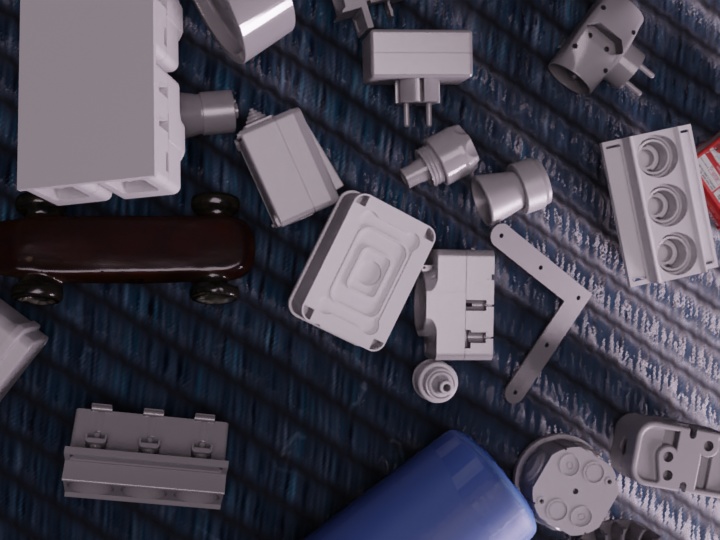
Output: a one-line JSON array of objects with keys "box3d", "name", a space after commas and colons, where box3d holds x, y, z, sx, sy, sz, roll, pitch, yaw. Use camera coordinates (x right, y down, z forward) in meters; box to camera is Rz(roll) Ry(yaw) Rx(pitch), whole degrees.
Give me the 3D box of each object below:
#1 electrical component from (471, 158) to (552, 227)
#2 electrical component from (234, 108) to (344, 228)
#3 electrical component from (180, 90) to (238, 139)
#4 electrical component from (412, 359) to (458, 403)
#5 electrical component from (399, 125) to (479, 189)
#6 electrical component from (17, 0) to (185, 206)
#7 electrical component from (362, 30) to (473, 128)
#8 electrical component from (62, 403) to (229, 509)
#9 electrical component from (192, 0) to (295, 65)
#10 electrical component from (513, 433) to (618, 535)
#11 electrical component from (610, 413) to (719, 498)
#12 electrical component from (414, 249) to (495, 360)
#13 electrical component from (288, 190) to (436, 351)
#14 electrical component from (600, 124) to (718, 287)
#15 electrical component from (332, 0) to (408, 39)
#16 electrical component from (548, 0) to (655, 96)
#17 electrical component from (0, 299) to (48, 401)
[{"box3d": [0.126, -0.065, 0.895, 0.055, 0.045, 0.045, -19, 94, -8], "name": "electrical component"}, {"box3d": [-0.059, -0.088, 0.858, 0.061, 0.062, 0.096, -25, 95, -8], "name": "electrical component"}, {"box3d": [-0.130, -0.124, 0.858, 0.065, 0.044, 0.044, -7, 93, -13], "name": "electrical component"}, {"box3d": [0.064, 0.092, 0.882, 0.035, 0.061, 0.035, 0, 92, -9], "name": "electrical component"}, {"box3d": [0.063, -0.089, 0.886, 0.062, 0.043, 0.043, -28, 95, -6], "name": "electrical component"}, {"box3d": [-0.193, -0.148, 0.809, 0.105, 0.060, 0.186, -5, 79, 11], "name": "electrical component"}, {"box3d": [0.047, -0.155, 0.880, 0.083, 0.047, 0.075, -2, 92, -8], "name": "electrical component"}, {"box3d": [-0.166, 0.146, 0.844, 0.121, 0.078, 0.063, 7, 61, -9], "name": "electrical component"}, {"box3d": [-0.091, -0.221, 0.830, 0.060, 0.108, 0.108, -31, 96, -13], "name": "electrical component"}, {"box3d": [0.173, 0.181, 0.906, 0.080, 0.051, 0.080, 0, 92, -9], "name": "electrical component"}, {"box3d": [0.266, 0.156, 0.915, 0.095, 0.059, 0.053, 11, 90, -9], "name": "electrical component"}, {"box3d": [0.077, 0.028, 0.888, 0.056, 0.050, 0.089, 1, 91, -9], "name": "electrical component"}, {"box3d": [0.000, 0.000, 0.868, 0.078, 0.057, 0.113, 27, 88, -16], "name": "electrical component"}, {"box3d": [0.246, -0.054, 0.904, 0.079, 0.063, 0.121, -13, 93, -8], "name": "electrical component"}, {"box3d": [0.005, -0.235, 0.874, 0.064, 0.042, 0.081, -18, 95, -11], "name": "electrical component"}, {"box3d": [0.212, -0.179, 0.906, 0.079, 0.043, 0.077, 37, 86, -8], "name": "electrical component"}, {"box3d": [-0.298, 0.078, 0.819, 0.057, 0.078, 0.113, 38, 86, -5], "name": "electrical component"}]
